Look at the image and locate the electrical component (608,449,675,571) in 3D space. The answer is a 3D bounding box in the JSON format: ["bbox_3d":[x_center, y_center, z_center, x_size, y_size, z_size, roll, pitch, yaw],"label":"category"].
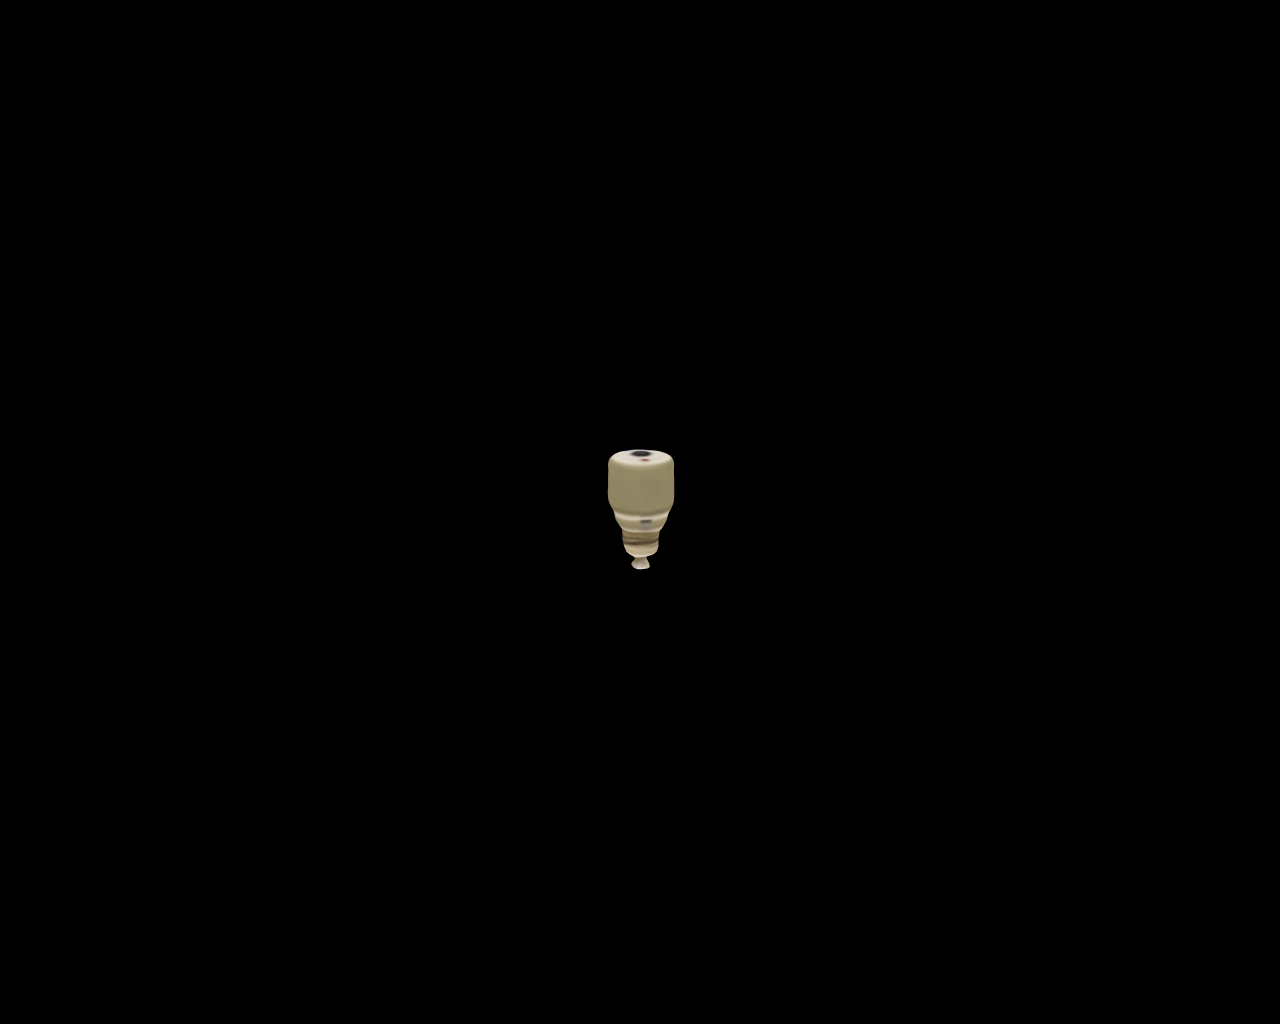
[{"bbox_3d":[0.001,-0.003,0.650,0.040,0.078,0.040,0,18,0],"label":"electrical component"}]
